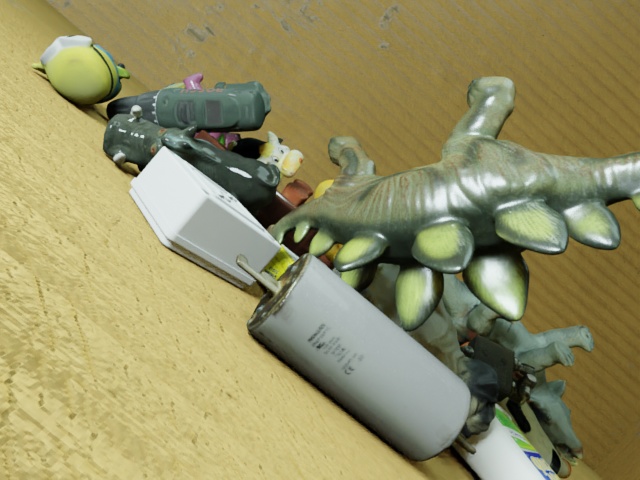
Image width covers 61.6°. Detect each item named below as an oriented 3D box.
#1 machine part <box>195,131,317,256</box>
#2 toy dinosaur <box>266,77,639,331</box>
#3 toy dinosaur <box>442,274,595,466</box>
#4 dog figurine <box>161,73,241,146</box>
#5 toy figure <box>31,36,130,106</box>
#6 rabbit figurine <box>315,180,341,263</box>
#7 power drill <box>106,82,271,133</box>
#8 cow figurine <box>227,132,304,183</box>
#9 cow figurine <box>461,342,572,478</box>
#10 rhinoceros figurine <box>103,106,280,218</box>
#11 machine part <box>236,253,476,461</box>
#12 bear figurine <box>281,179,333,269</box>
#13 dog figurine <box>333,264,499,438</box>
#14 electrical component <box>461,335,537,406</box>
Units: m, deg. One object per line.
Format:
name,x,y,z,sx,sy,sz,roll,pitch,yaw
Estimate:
machine part,-0.103,-0.050,0.766,0.200,0.087,0.202,39,2,-45
toy dinosaur,0.128,-0.030,0.443,0.105,0.472,0.198,49,39,-37
toy dinosaur,0.249,0.139,0.796,0.405,0.192,0.131,46,41,1
dog figurine,-0.224,-0.180,0.981,0.219,0.109,0.191,62,38,-20
toy figure,-0.314,-0.225,0.736,0.089,0.082,0.180,41,0,-11
rabbit figurine,0.050,-0.011,0.805,0.173,0.122,0.162,53,5,-36
power drill,-0.181,-0.209,0.839,0.232,0.085,0.207,4,13,16
cow figurine,-0.096,-0.139,0.890,0.098,0.068,0.167,34,-16,-27
cow figurine,0.229,0.220,0.687,0.127,0.085,0.195,33,28,-52
rhinoceros figurine,-0.140,-0.080,0.591,0.190,0.073,0.112,21,-8,-11
machine part,0.031,0.090,0.415,0.243,0.079,0.079,41,2,-10
bear figurine,-0.004,0.000,0.941,0.196,0.132,0.120,35,13,2
dog figurine,0.100,0.101,0.573,0.190,0.121,0.172,61,8,-15
electrical component,0.202,0.151,0.623,0.102,0.078,0.045,29,-38,5
